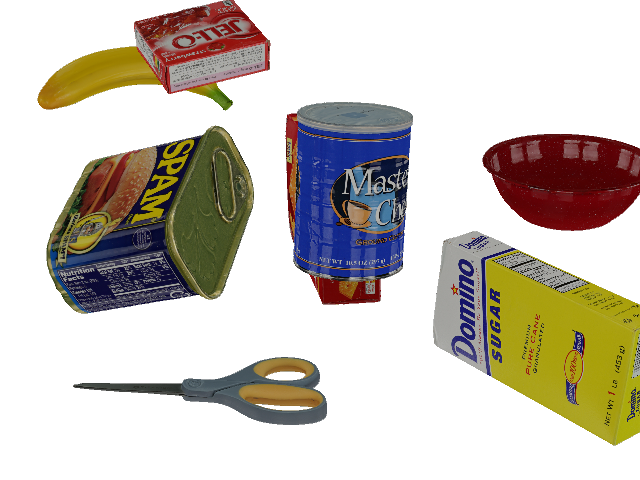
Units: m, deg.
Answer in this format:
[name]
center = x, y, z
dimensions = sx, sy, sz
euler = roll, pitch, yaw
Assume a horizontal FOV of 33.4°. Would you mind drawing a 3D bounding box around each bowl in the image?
[bowl]
center = 0.235, -0.052, 1.019
dimensions = 0.162, 0.055, 0.162
euler = -2, 24, 1

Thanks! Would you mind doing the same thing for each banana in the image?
[banana]
center = -0.181, -0.159, 1.035
dimensions = 0.197, 0.070, 0.037
euler = -5, -39, -30

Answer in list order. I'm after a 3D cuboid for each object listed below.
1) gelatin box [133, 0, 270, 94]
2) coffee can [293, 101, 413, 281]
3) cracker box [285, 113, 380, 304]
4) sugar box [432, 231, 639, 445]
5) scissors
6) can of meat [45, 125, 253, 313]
[gelatin box]
center = -0.094, -0.155, 0.846
dimensions = 0.089, 0.030, 0.073
euler = -18, 45, -19
[coffee can]
center = 0.028, -0.046, 0.962
dimensions = 0.103, 0.140, 0.103
euler = 2, 18, -1
[cracker box]
center = 0.011, -0.043, 1.173
dimensions = 0.072, 0.164, 0.214
euler = -5, 18, -8
[sugar box]
center = 0.160, 0.066, 0.779
dimensions = 0.048, 0.093, 0.176
euler = -16, 29, -40
[scissors]
center = -0.088, 0.113, 0.864
dimensions = 0.202, 0.016, 0.096
euler = 8, 23, 15
[can of meat]
center = -0.093, -0.010, 0.585
dimensions = 0.084, 0.057, 0.102
euler = -10, 39, 23
